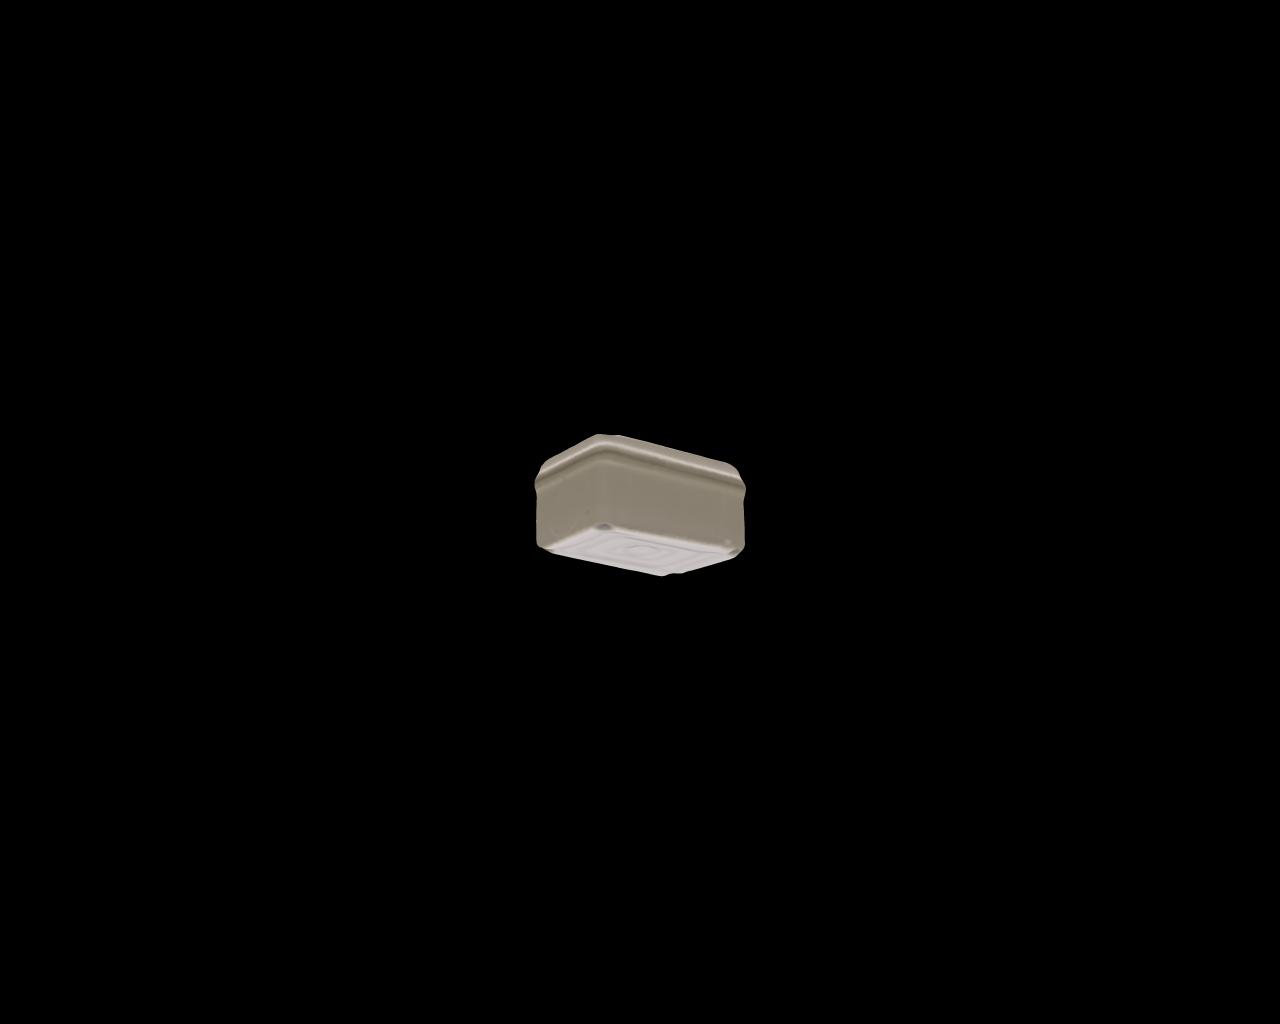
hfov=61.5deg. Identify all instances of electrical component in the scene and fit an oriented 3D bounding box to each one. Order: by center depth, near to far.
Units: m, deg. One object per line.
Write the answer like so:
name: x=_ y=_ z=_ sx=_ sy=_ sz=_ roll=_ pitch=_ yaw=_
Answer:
electrical component: x=0.001 y=-0.003 z=0.650 sx=0.113 sy=0.057 sz=0.078 roll=13 pitch=-22 yaw=-36
